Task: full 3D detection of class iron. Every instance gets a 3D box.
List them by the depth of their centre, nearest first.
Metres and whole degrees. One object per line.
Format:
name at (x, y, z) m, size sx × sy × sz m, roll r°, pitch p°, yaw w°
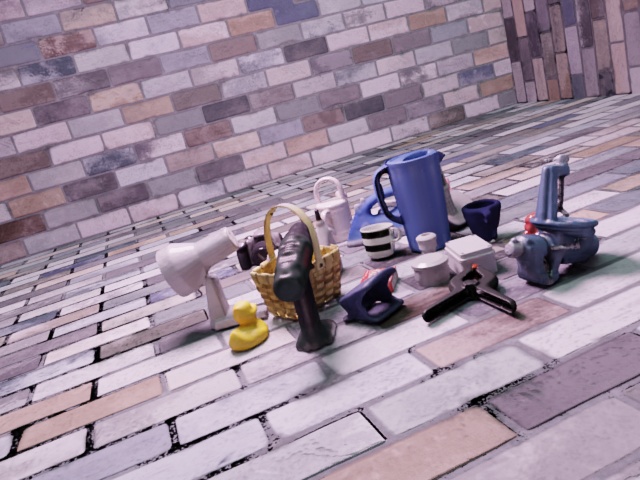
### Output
iron at (0.182, -0.081, 1.621) m, size 0.258 × 0.141 × 0.118 m, roll -17°, pitch 15°, yaw -8°

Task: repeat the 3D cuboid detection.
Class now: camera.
camera at (-0.179, 0.028, 1.660) m, size 0.143 × 0.101 × 0.137 m, roll -14°, pitch 15°, yaw 4°

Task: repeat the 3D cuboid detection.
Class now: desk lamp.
desk lamp at (-0.239, 0.087, 1.285) m, size 0.203 × 0.214 × 0.118 m, roll -15°, pitch 15°, yaw 1°

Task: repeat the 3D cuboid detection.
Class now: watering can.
watering can at (0.039, -0.098, 1.720) m, size 0.101 × 0.194 × 0.173 m, roll -14°, pitch 15°, yaw 4°

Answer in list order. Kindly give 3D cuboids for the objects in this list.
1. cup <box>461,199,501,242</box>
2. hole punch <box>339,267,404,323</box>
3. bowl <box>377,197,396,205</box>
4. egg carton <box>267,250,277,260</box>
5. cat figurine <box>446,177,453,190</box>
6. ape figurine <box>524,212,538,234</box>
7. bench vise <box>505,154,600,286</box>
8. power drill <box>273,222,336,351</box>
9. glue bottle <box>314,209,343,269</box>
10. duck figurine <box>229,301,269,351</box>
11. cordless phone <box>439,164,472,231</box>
cup at (0.391, -0.039, 1.354) m, size 0.091 × 0.095 × 0.117 m, roll -14°, pitch 15°, yaw 5°
hole punch at (0.095, 0.105, 1.130) m, size 0.100 × 0.091 × 0.109 m, roll 0°, pitch 21°, yaw 44°
bowl at (0.263, -0.116, 1.797) m, size 0.167 × 0.075 × 0.167 m, roll -14°, pitch 15°, yaw 4°
egg carton at (-0.072, 0.056, 1.514) m, size 0.107 × 0.069 × 0.149 m, roll -26°, pitch 19°, yaw -36°
cat figurine at (0.370, -0.150, 1.733) m, size 0.067 × 0.118 × 0.128 m, roll -4°, pitch 18°, yaw 35°
ape figurine at (0.456, -0.015, 1.209) m, size 0.076 × 0.092 × 0.078 m, roll -7°, pitch 17°, yaw 29°
bench vise at (0.434, -0.037, 1.063) m, size 0.121 × 0.220 × 0.208 m, roll 1°, pitch 22°, yaw 47°
power drill at (-0.032, 0.090, 1.082) m, size 0.075 × 0.208 × 0.229 m, roll -13°, pitch 15°, yaw 9°
glue bottle at (0.013, 0.005, 1.414) m, size 0.037 × 0.173 × 0.078 m, roll -8°, pitch 17°, yaw 24°
duck figurine at (-0.152, 0.167, 1.158) m, size 0.077 × 0.086 × 0.105 m, roll -8°, pitch 17°, yaw 26°
cordless phone at (0.349, -0.129, 1.547) m, size 0.093 × 0.185 × 0.148 m, roll -1°, pitch 20°, yaw 42°
